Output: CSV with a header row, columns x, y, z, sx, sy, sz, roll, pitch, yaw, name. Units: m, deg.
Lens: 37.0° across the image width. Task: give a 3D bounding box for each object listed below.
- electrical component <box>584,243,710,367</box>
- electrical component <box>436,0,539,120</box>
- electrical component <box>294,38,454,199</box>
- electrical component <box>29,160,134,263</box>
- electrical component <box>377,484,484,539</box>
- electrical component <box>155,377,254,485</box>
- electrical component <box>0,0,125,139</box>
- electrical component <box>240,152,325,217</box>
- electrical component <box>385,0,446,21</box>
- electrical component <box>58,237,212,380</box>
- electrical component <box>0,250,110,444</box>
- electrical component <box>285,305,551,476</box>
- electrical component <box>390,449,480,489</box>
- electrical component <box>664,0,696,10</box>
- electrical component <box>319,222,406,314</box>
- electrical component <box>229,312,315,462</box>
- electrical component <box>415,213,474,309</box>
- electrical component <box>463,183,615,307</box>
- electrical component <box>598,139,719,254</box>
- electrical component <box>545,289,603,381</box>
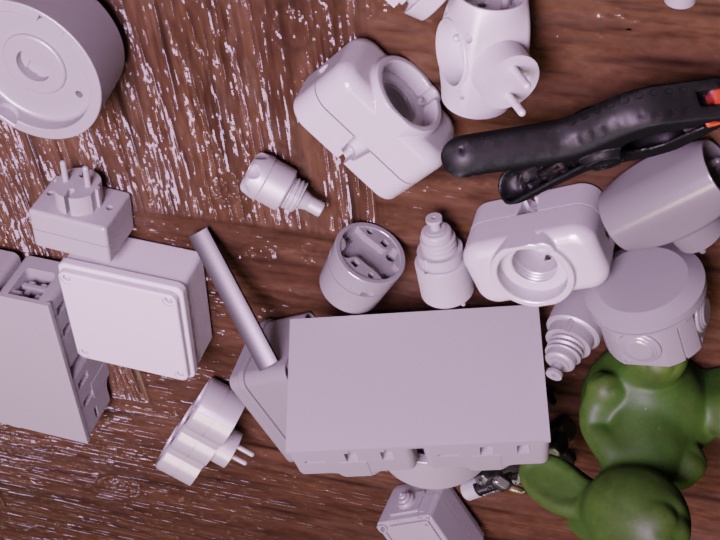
x,y,z,sx,sy,sz,roll,pitch,yaw,name
0.197,0.023,0.731,0.080,0.080,0.051,-6,134,26,electrical component
0.081,-0.123,0.641,0.044,0.079,0.077,-13,137,-17,electrical component
0.013,-0.101,0.703,0.095,0.053,0.059,41,133,-19,electrical component
-0.220,-0.054,0.845,0.066,0.047,0.076,14,135,9,electrical component
0.065,0.236,1.005,0.062,0.061,0.096,-18,115,34,electrical component
-0.135,0.161,1.014,0.074,0.052,0.138,30,136,-8,electrical component
-0.215,-0.151,0.740,0.108,0.060,0.108,11,135,12,electrical component
-0.054,-0.058,0.785,0.061,0.035,0.035,29,136,-10,electrical component
0.031,-0.181,0.617,0.057,0.058,0.078,39,133,-12,electrical component
-0.187,0.030,0.905,0.109,0.056,0.108,12,135,11,electrical component
-0.300,0.067,0.983,0.105,0.060,0.186,11,135,12,electrical component
0.043,0.092,0.802,0.186,0.105,0.060,-4,151,7,electrical component
0.060,0.124,0.866,0.108,0.108,0.060,7,140,15,electrical component
0.176,-0.171,0.580,0.048,0.048,0.062,9,141,14,electrical component
0.000,0.000,0.805,0.055,0.055,0.047,27,140,-4,electrical component
-0.051,0.100,0.904,0.057,0.078,0.113,-14,126,29,electrical component
0.060,-0.008,0.783,0.040,0.040,0.078,2,132,20,electrical component
0.123,-0.015,0.738,0.095,0.059,0.053,-10,127,29,electrical component
0.209,-0.037,0.694,0.079,0.043,0.077,38,134,-27,electrical component
0.153,0.045,0.774,0.040,0.078,0.040,22,149,14,electrical component
